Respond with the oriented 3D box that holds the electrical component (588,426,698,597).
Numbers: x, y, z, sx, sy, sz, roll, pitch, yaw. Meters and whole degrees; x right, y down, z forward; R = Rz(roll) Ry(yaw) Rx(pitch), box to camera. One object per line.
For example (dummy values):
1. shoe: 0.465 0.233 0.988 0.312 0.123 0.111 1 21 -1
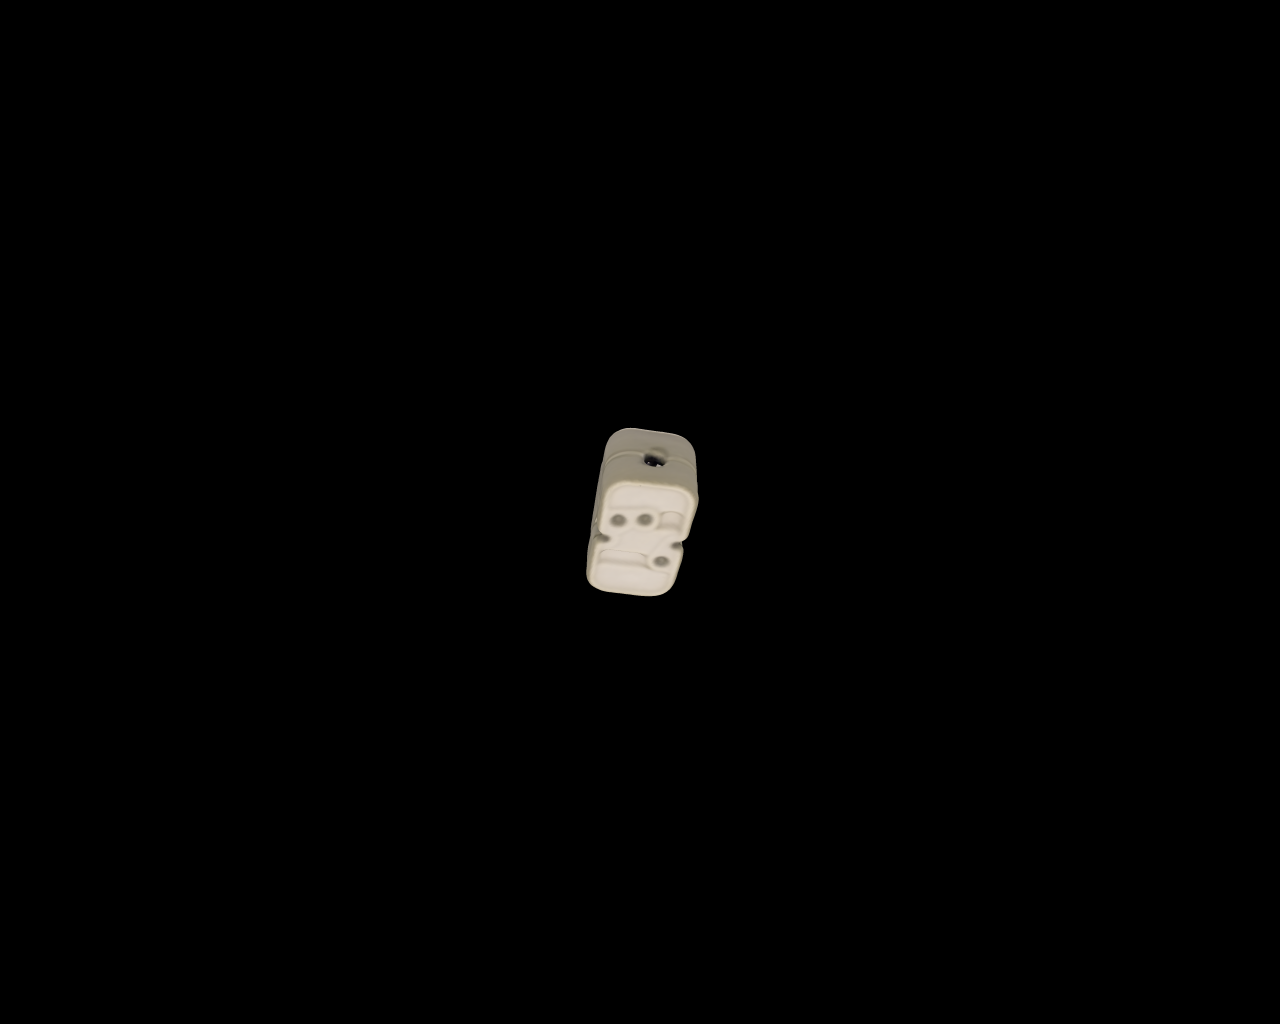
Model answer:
1. electrical component: 0.001 -0.003 0.650 0.054 0.095 0.059 7 43 -7
